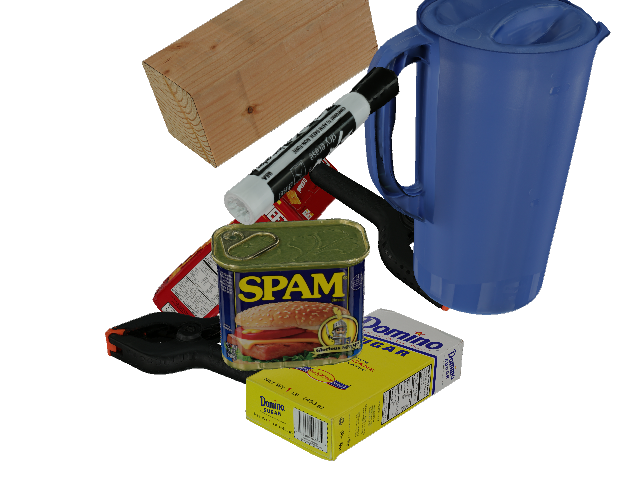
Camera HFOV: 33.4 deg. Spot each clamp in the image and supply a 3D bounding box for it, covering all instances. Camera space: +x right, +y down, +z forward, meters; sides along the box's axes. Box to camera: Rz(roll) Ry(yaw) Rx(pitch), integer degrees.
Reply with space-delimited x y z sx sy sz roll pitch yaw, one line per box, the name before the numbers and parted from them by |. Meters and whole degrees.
clamp | 0.084 -0.019 1.110 0.164 0.210 0.036 -6 -36 -15
clamp | -0.117 0.093 1.034 0.171 0.039 0.120 7 26 6

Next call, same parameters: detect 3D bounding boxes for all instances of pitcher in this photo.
pitcher | 0.123 -0.064 0.827 0.149 0.243 0.144 15 35 20

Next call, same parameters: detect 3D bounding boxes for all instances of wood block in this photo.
wood block | -0.053 -0.174 1.031 0.205 0.091 0.090 -36 47 -19

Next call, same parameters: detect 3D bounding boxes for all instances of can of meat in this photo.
can of meat | -0.020 0.037 0.710 0.102 0.084 0.057 -3 29 -5

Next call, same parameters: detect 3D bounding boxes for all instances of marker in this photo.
marker | -0.001 -0.050 0.521 0.020 0.020 0.121 0 36 50

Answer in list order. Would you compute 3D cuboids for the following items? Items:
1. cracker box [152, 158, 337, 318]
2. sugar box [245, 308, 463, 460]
cracker box | -0.081 -0.001 1.231 0.214 0.072 0.164 -43 4 26
sugar box | 0.031 0.113 0.883 0.093 0.048 0.175 20 32 36
